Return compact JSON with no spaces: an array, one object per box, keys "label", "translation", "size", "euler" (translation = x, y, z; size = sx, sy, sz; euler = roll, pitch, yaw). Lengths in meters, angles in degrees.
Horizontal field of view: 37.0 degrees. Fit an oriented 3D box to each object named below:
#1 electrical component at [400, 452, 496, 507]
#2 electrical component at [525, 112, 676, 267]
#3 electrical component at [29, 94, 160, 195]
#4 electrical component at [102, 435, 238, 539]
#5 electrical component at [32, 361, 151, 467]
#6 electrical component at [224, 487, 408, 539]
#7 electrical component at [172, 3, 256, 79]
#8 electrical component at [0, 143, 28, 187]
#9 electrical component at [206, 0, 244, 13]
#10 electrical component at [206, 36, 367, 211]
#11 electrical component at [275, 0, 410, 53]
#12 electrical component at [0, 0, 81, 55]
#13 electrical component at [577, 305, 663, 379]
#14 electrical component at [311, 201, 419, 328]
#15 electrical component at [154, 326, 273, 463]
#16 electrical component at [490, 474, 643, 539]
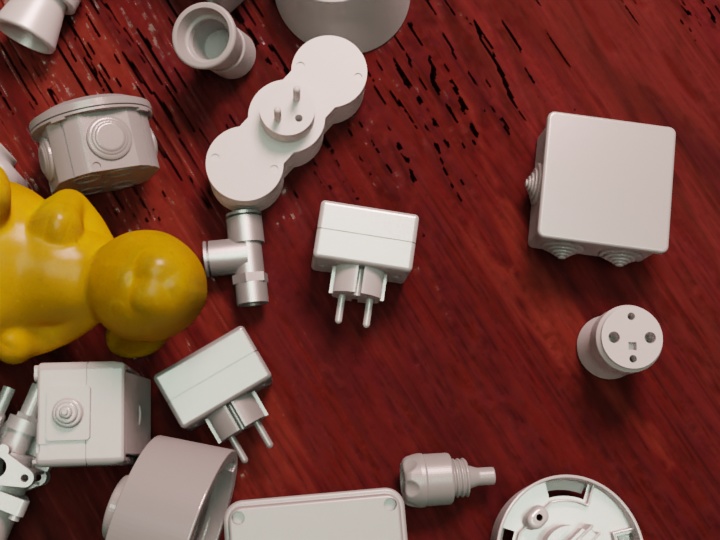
[{"label":"electrical component","translation":[0.058,0.137,0.706],"size":[0.061,0.035,0.035],"euler":[-2,79,-7]},{"label":"electrical component","translation":[0.164,-0.055,0.741],"size":[0.100,0.048,0.099],"euler":[7,79,-2]},{"label":"electrical component","translation":[-0.174,-0.082,0.711],"size":[0.080,0.080,0.051],"euler":[-14,86,-6]},{"label":"electrical component","translation":[-0.122,0.153,0.658],"size":[0.060,0.108,0.108],"euler":[16,79,6]},{"label":"electrical component","translation":[-0.165,0.091,0.669],"size":[0.061,0.096,0.061],"euler":[-1,80,-5]},{"label":"electrical component","translation":[-0.027,0.181,0.680],"size":[0.113,0.057,0.078],"euler":[-4,80,-4]},{"label":"electrical component","translation":[-0.096,-0.153,0.735],"size":[0.044,0.065,0.044],"euler":[0,89,12]},{"label":"electrical component","translation":[-0.271,-0.073,0.716],"size":[0.059,0.053,0.095],"euler":[-44,85,-10]},{"label":"electrical component","translation":[-0.093,-0.234,0.761],"size":[0.066,0.047,0.076],"euler":[44,80,5]},{"label":"electrical component","translation":[-0.049,-0.103,0.725],"size":[0.052,0.073,0.138],"euler":[40,80,4]},{"label":"electrical component","translation":[-0.014,-0.211,0.765],"size":[0.099,0.064,0.099],"euler":[-2,68,4]},{"label":"electrical component","translation":[-0.221,-0.184,0.745],"size":[0.045,0.045,0.055],"euler":[24,78,1]},{"label":"electrical component","translation":[0.174,0.048,0.719],"size":[0.045,0.055,0.045],"euler":[1,79,-3]},{"label":"electrical component","translation":[0.000,0.000,0.721],"size":[0.066,0.047,0.076],"euler":[9,78,-3]},{"label":"electrical component","translation":[-0.085,0.087,0.700],"size":[0.066,0.047,0.076],"euler":[-30,82,-8]},{"label":"electrical component","translation":[0.131,0.181,0.687],"size":[0.099,0.064,0.099],"euler":[1,79,-3]}]
